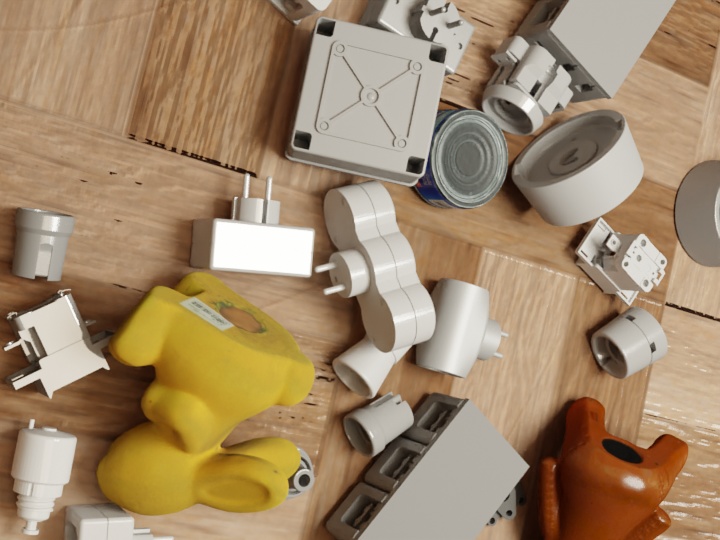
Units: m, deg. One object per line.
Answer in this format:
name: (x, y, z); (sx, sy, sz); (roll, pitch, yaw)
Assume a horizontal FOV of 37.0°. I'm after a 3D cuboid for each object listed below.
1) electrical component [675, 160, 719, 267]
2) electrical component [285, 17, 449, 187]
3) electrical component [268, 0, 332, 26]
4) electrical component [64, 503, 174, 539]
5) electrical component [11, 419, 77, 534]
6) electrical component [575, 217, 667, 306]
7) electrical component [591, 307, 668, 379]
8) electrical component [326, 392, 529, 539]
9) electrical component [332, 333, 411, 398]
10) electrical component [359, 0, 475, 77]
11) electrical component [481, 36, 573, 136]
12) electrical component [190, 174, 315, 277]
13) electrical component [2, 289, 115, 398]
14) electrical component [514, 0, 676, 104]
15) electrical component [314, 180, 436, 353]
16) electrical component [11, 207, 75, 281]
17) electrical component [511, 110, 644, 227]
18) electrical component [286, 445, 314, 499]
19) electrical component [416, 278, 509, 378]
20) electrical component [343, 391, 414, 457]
electrical component: (0.371, -0.056, 1.056); (0.108, 0.060, 0.108); (-1, 92, -28)
electrical component: (0.005, -0.131, 0.844); (0.109, 0.056, 0.108); (12, 86, -6)
electrical component: (-0.025, -0.300, 0.838); (0.105, 0.060, 0.186); (40, 74, -23)
electrical component: (-0.173, 0.207, 0.784); (0.077, 0.047, 0.065); (4, 90, -28)
electrical component: (-0.226, 0.146, 0.758); (0.040, 0.040, 0.078); (12, 86, -28)
electrical component: (0.242, -0.007, 0.988); (0.081, 0.064, 0.042); (42, 74, -23)
electrical component: (0.249, 0.069, 1.000); (0.047, 0.055, 0.055); (-28, 104, -21)
electrical component: (0.055, 0.187, 0.896); (0.150, 0.062, 0.089); (-49, 112, -18)
electrical component: (0.014, 0.068, 0.884); (0.065, 0.044, 0.044); (-46, 111, -24)
electrical component: (0.056, -0.200, 0.876); (0.083, 0.076, 0.047); (30, 78, -26)
electrical component: (0.141, -0.154, 0.934); (0.078, 0.058, 0.057); (41, 71, -23)
electrical component: (-0.081, -0.035, 0.825); (0.083, 0.047, 0.075); (5, 89, -28)
electrical component: (-0.215, 0.051, 0.760); (0.081, 0.042, 0.063); (-27, 102, -25)
electrical component: (0.216, -0.236, 0.968); (0.089, 0.062, 0.150); (41, 73, -23)
electrical component: (0.000, 0.000, 0.848); (0.074, 0.052, 0.138); (-15, 77, -27)
electrical component: (-0.224, -0.018, 0.755); (0.040, 0.040, 0.046); (8, 94, -28)
electrical component: (0.194, -0.083, 0.939); (0.108, 0.108, 0.060); (-45, 117, -19)
electrical component: (-0.056, 0.157, 0.836); (0.043, 0.062, 0.043); (-1, 92, -28)
electrical component: (0.094, 0.055, 0.922); (0.079, 0.044, 0.077); (19, 83, -27)
electrical component: (0.016, 0.126, 0.887); (0.046, 0.040, 0.040); (-29, 105, -30)
